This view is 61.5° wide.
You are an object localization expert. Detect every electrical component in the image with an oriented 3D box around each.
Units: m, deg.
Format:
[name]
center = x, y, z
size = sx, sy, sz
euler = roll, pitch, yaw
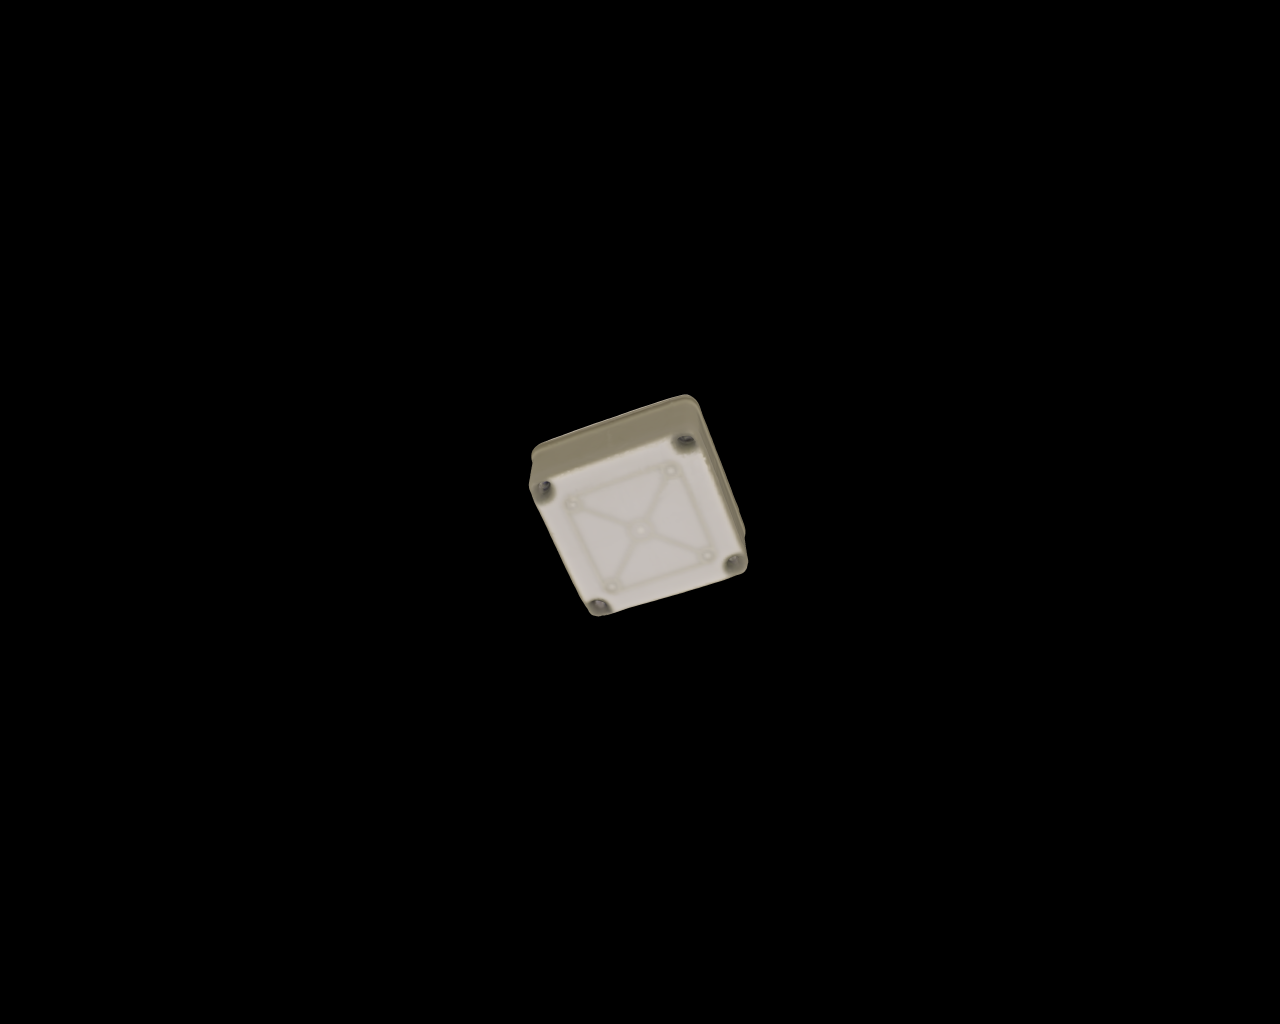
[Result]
[electrical component]
center = 0.001, -0.003, 0.650
size = 0.109, 0.108, 0.056
euler = -18, 28, 10
